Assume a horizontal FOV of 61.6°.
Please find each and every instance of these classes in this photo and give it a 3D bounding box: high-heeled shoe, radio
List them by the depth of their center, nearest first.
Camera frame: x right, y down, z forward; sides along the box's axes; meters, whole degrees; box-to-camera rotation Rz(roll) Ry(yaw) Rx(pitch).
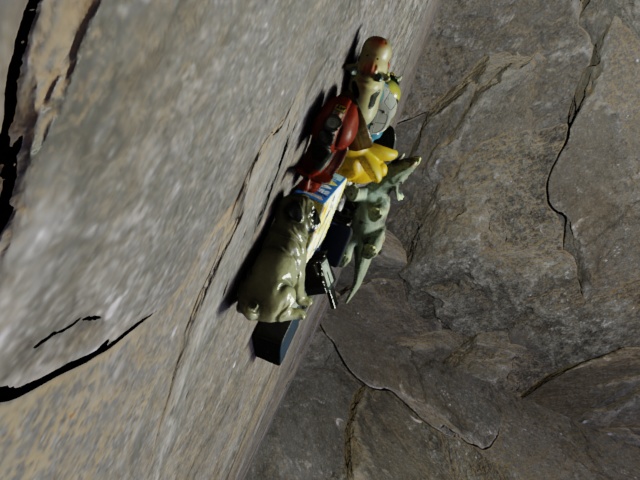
[{"bbox_3d":[-0.101,0.214,1.300,0.229,0.073,0.131,103,11,-65],"label":"radio"},{"bbox_3d":[0.164,-0.270,1.485,0.145,0.086,0.249,66,12,-55],"label":"high-heeled shoe"}]

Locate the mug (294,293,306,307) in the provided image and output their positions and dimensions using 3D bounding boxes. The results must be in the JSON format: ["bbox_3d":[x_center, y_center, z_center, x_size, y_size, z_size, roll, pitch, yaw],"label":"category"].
[{"bbox_3d":[-0.075,0.121,1.158,0.107,0.081,0.109,-61,178,8],"label":"mug"}]

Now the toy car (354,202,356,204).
[{"bbox_3d":[0.045,-0.050,1.526,0.053,0.089,0.202,39,75,-85],"label":"toy car"}]

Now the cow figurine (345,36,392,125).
[{"bbox_3d":[0.089,-0.303,1.041,0.194,0.085,0.127,106,2,-50],"label":"cow figurine"}]

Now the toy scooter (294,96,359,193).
[{"bbox_3d":[0.004,-0.146,0.899,0.183,0.075,0.135,-66,176,31],"label":"toy scooter"}]

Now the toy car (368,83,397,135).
[{"bbox_3d":[0.122,-0.298,1.238,0.161,0.103,0.109,103,12,-47],"label":"toy car"}]

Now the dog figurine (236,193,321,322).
[{"bbox_3d":[-0.068,0.023,0.867,0.172,0.121,0.190,-56,153,-74],"label":"dog figurine"}]

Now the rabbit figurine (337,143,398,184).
[{"bbox_3d":[0.077,-0.183,1.162,0.122,0.163,0.173,-55,154,-6],"label":"rabbit figurine"}]

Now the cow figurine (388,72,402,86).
[{"bbox_3d":[0.178,-0.420,1.459,0.167,0.068,0.098,-61,165,-52],"label":"cow figurine"}]

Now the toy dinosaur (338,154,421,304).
[{"bbox_3d":[0.128,-0.046,1.362,0.192,0.131,0.404,-35,147,-54],"label":"toy dinosaur"}]

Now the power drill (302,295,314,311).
[{"bbox_3d":[-0.049,0.140,1.446,0.207,0.086,0.232,24,87,-80],"label":"power drill"}]

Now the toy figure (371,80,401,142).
[{"bbox_3d":[0.140,-0.319,1.361,0.082,0.089,0.180,33,-71,58],"label":"toy figure"}]

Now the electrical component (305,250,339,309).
[{"bbox_3d":[0.001,0.087,1.132,0.075,0.048,0.119,-50,127,-61],"label":"electrical component"}]

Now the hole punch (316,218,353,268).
[{"bbox_3d":[-0.003,-0.004,1.273,0.092,0.116,0.142,7,106,-47],"label":"hole punch"}]
